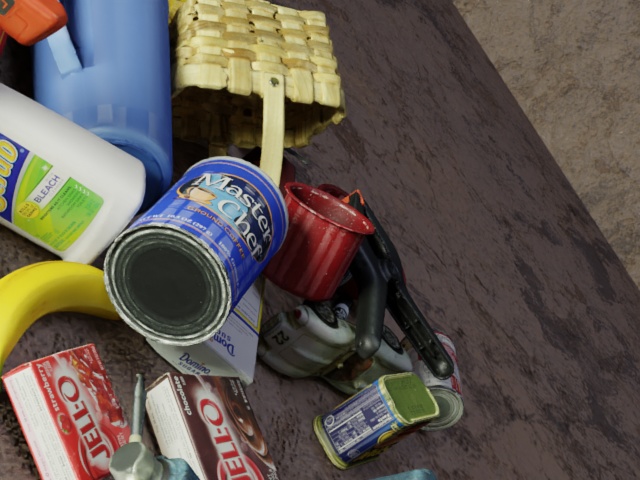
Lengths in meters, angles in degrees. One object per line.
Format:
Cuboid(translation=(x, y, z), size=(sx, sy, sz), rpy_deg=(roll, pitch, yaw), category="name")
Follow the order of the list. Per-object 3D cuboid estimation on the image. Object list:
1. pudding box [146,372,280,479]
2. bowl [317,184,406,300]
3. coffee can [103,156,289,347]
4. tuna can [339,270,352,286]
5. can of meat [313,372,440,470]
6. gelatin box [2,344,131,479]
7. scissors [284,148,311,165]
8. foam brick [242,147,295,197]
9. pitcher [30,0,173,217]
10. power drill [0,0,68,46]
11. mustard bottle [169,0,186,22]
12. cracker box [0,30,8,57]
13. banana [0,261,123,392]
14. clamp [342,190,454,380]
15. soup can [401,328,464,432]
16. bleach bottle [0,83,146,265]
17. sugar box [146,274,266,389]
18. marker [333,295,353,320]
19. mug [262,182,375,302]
Cuboid(translation=(-0.081, 0.160, 0.820), size=(0.089, 0.039, 0.113), rpy_deg=(16, 42, -57), category="pudding box")
Cuboid(translation=(0.030, 0.015, 1.247), size=(0.162, 0.055, 0.162), rpy_deg=(43, 24, -24), category="bowl")
Cuboid(translation=(-0.094, 0.005, 0.845), size=(0.103, 0.103, 0.140), rpy_deg=(49, 29, -9), category="coffee can")
Cuboid(translation=(0.001, 0.012, 1.151), size=(0.086, 0.086, 0.033), rpy_deg=(57, 20, 10), category="tuna can")
Cuboid(translation=(0.056, 0.170, 1.020), size=(0.057, 0.084, 0.102), rpy_deg=(60, 23, 17), category="can of meat")
Cuboid(translation=(-0.163, 0.119, 0.710), size=(0.089, 0.030, 0.073), rpy_deg=(66, 22, 5), category="gelatin box")
Cuboid(translation=(-0.064, -0.124, 1.233), size=(0.096, 0.016, 0.202), rpy_deg=(34, 3, -13), category="scissors")
Cuboid(translation=(-0.062, -0.063, 1.185), size=(0.051, 0.053, 0.078), rpy_deg=(42, 24, -25), category="foam brick")
Cuboid(translation=(-0.196, -0.142, 0.934), size=(0.149, 0.145, 0.243), rpy_deg=(14, 42, -27), category="pitcher")
Cuboid(translation=(-0.249, -0.098, 0.681), size=(0.184, 0.188, 0.057), rpy_deg=(41, 10, -22), category="power drill")
Cuboid(translation=(-0.116, -0.238, 1.286), size=(0.191, 0.096, 0.058), rpy_deg=(28, 33, -47), category="mustard bottle")
Cuboid(translation=(-0.342, -0.218, 0.830), size=(0.213, 0.072, 0.164), rpy_deg=(41, 24, -29), category="cracker box")
Cuboid(translation=(-0.195, 0.049, 0.773), size=(0.197, 0.037, 0.069), rpy_deg=(-30, 113, -66), category="banana")
Cuboid(translation=(0.056, 0.042, 1.070), size=(0.164, 0.036, 0.210), rpy_deg=(15, 48, -58), category="clamp")
Cuboid(translation=(0.124, 0.157, 1.201), size=(0.068, 0.069, 0.102), rpy_deg=(42, 24, -24), category="soup can")
Cuboid(translation=(-0.255, -0.072, 0.773), size=(0.250, 0.103, 0.068), rpy_deg=(30, 32, -30), category="bleach bottle")
Cuboid(translation=(-0.096, 0.054, 0.947), size=(0.093, 0.048, 0.176), rpy_deg=(44, 27, -21), category="sugar box")
Cuboid(translation=(0.018, 0.088, 1.158), size=(0.020, 0.020, 0.121), rpy_deg=(50, 22, -7), category="marker")
Cuboid(translation=(-0.007, 0.001, 1.002), size=(0.093, 0.081, 0.117), rpy_deg=(28, 15, 1), category="mug")
